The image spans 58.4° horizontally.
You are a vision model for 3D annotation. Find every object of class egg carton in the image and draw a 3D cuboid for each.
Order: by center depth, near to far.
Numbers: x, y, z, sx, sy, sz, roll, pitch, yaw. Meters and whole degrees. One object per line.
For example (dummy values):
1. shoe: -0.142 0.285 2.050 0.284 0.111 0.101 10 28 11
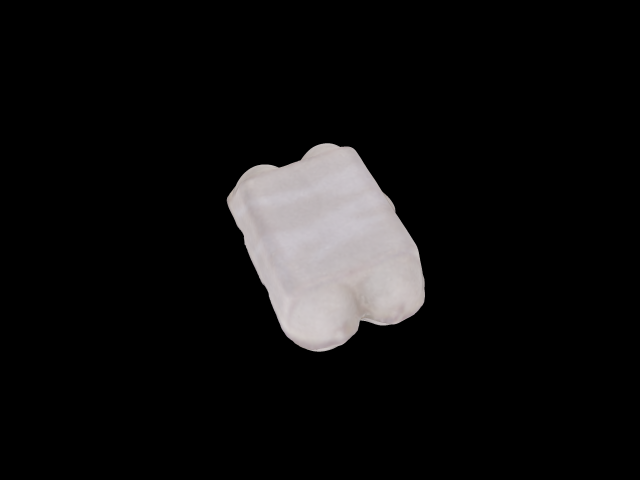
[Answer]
1. egg carton: 0.004 0.001 0.400 0.107 0.069 0.150 -21 58 -14
